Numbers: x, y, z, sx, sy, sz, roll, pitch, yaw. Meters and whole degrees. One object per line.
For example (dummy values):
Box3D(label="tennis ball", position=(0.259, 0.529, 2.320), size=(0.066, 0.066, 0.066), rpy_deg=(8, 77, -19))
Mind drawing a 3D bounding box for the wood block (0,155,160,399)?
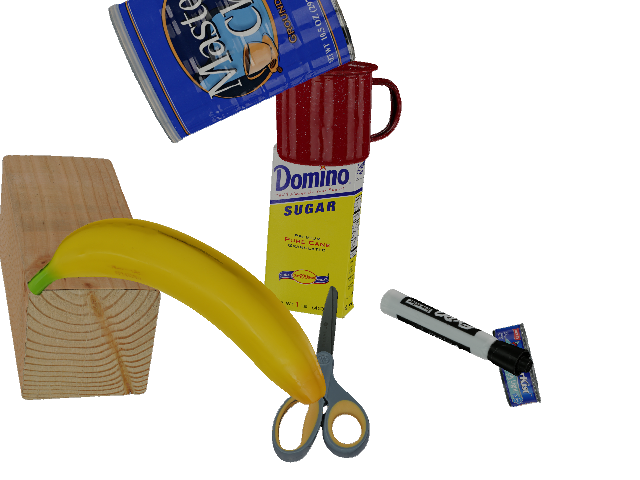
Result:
Box3D(label="wood block", position=(-0.189, 0.020, 0.811), size=(0.090, 0.091, 0.206), rpy_deg=(1, 29, -22))

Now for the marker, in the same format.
Box3D(label="marker", position=(0.093, 0.063, 0.737), size=(0.121, 0.020, 0.020), rpy_deg=(24, 15, 37))

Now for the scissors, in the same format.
Box3D(label="scissors", position=(0.019, 0.126, 0.996), size=(0.096, 0.201, 0.016), rpy_deg=(14, -41, 17))

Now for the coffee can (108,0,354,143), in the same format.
Box3D(label="coffee can", position=(-0.060, -0.142, 0.738), size=(0.140, 0.103, 0.103), rpy_deg=(-25, 0, 0))

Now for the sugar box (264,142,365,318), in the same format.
Box3D(label="sugar box", position=(-0.007, -0.013, 1.119), size=(0.093, 0.176, 0.048), rpy_deg=(7, 15, 14))

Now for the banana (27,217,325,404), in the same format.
Box3D(label="banana", position=(-0.080, 0.032, 0.640), size=(0.198, 0.070, 0.037), rpy_deg=(21, 26, 12))

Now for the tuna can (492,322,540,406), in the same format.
Box3D(label="tuna can", position=(0.209, 0.133, 1.139), size=(0.034, 0.086, 0.086), rpy_deg=(-13, -3, 11))

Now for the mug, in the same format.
Box3D(label="mug", position=(0.014, -0.112, 0.926), size=(0.117, 0.081, 0.093), rpy_deg=(-5, 16, -18))
